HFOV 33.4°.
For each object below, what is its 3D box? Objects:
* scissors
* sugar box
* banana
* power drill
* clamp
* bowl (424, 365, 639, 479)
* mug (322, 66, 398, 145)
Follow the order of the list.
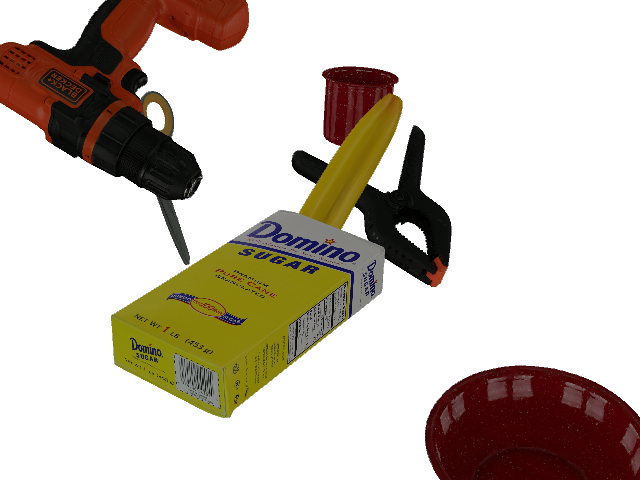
[{"bbox_3d":[-0.172,-0.081,1.189,0.016,0.201,0.096,-16,20,45],"label":"scissors"},{"bbox_3d":[-0.042,0.040,0.701,0.093,0.048,0.175,21,38,28],"label":"sugar box"},{"bbox_3d":[0.014,-0.035,0.886,0.037,0.197,0.070,35,-26,-13],"label":"banana"},{"bbox_3d":[-0.134,-0.132,0.818,0.184,0.187,0.057,32,-34,6],"label":"power drill"},{"bbox_3d":[0.070,-0.038,1.146,0.164,0.210,0.036,-9,-36,-18],"label":"clamp"},{"bbox_3d":[0.155,0.163,0.768,0.162,0.055,0.162,-1,35,0],"label":"bowl"},{"bbox_3d":[0.052,-0.165,1.313,0.093,0.081,0.117,17,26,28],"label":"mug"}]
